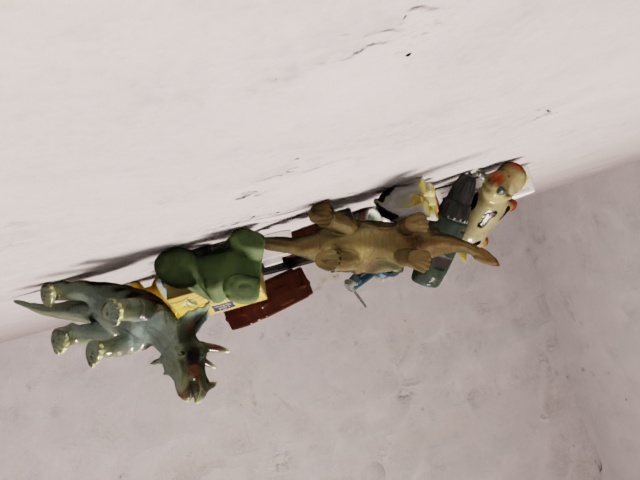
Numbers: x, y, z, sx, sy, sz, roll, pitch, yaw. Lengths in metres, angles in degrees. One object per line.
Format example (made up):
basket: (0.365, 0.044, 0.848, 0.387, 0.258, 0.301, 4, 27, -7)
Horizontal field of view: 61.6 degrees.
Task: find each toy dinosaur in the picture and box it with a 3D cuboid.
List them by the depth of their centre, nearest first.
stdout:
toy dinosaur: (-0.320, 0.127, 0.880, 0.405, 0.131, 0.192, 16, -175, 37)
toy dinosaur: (0.054, 0.011, 0.894, 0.472, 0.105, 0.198, 7, 172, 22)

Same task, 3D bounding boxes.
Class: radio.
radio: (-0.066, 0.036, 1.416, 0.230, 0.073, 0.131, -17, 176, 14)

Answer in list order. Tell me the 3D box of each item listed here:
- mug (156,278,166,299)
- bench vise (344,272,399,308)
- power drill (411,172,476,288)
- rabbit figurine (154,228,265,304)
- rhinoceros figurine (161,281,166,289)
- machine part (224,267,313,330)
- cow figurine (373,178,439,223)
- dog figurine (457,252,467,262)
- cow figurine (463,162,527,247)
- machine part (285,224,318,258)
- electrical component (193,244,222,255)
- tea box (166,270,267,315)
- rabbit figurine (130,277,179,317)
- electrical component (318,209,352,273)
mug: (-0.304, 0.102, 1.201, 0.081, 0.107, 0.109, -11, -140, 45)
bench vise: (0.140, 0.063, 1.362, 0.240, 0.129, 0.223, -37, 170, -32)
power drill: (0.222, -0.031, 1.080, 0.086, 0.231, 0.207, 12, -173, -25)
rabbit figurine: (-0.184, 0.043, 0.892, 0.170, 0.121, 0.159, 7, 169, -10)
rhinoceros figurine: (-0.239, 0.066, 1.110, 0.190, 0.073, 0.112, -18, 177, 23)
machine part: (-0.137, 0.146, 1.367, 0.201, 0.087, 0.201, -24, 177, -32)
cow figurine: (0.156, -0.060, 0.943, 0.098, 0.068, 0.167, -11, 175, 21)
dog figurine: (0.303, -0.017, 1.338, 0.192, 0.108, 0.219, -19, -158, 7)
cow figurine: (0.326, -0.070, 1.049, 0.127, 0.086, 0.194, -8, 138, -49)
machine part: (-0.003, -0.004, 1.233, 0.179, 0.056, 0.179, -14, 176, -1)
electrical component: (-0.215, 0.026, 1.004, 0.094, 0.021, 0.063, -16, 177, -4)
tea box: (-0.196, 0.088, 1.027, 0.170, 0.068, 0.098, -18, 143, 2)
rabbit figurine: (-0.376, 0.141, 1.283, 0.122, 0.162, 0.173, 6, 144, -46)
electrical component: (0.040, 0.006, 1.081, 0.058, 0.115, 0.134, -13, 174, -9)
